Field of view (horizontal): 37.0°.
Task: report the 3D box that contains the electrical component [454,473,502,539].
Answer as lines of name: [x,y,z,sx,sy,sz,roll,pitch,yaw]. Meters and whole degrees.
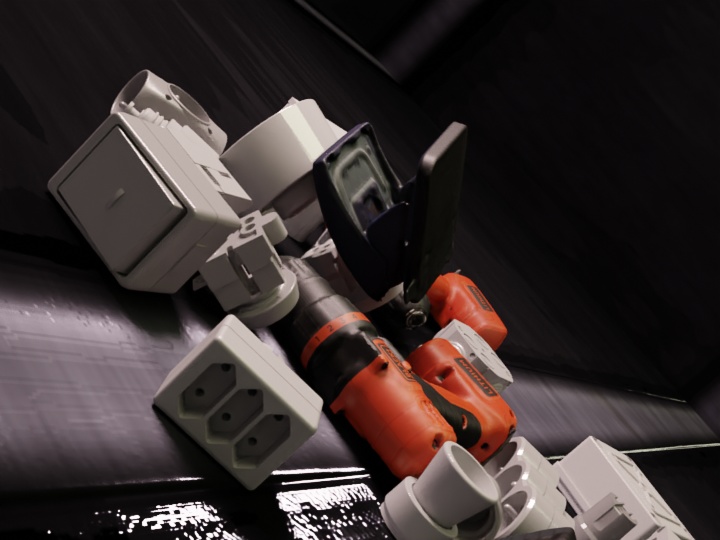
electrical component: [0.071,0.150,0.691,0.044,0.044,0.065,48,8,9]

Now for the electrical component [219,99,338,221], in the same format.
electrical component: [-0.060,-0.073,0.821,0.060,0.108,0.108,53,13,3]

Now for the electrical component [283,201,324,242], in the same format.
electrical component: [-0.036,-0.067,0.929,0.043,0.081,0.043,44,13,-12]

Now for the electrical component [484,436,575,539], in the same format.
electrical component: [0.125,0.176,0.755,0.074,0.052,0.138,45,12,-6]

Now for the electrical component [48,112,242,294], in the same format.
electrical component: [-0.125,-0.041,0.598,0.096,0.062,0.061,50,13,17]

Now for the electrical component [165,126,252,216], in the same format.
electrical component: [-0.119,-0.052,0.680,0.055,0.050,0.089,50,13,16]

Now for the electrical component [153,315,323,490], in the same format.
electrical component: [-0.057,0.059,0.539,0.066,0.047,0.076,44,12,-8]

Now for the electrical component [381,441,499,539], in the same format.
electrical component: [0.046,0.133,0.623,0.045,0.055,0.045,44,13,-12]

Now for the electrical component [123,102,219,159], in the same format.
electrical component: [-0.136,-0.087,0.759,0.078,0.040,0.040,43,13,-15]

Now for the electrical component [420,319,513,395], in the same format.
electrical component: [0.089,0.086,0.927,0.080,0.051,0.080,43,12,-12]

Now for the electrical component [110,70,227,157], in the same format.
electrical component: [-0.145,-0.117,0.812,0.077,0.044,0.079,39,14,-30]

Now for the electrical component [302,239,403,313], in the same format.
electrical component: [0.000,0.000,0.867,0.057,0.078,0.058,64,24,-12]

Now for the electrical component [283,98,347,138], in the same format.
electrical component: [-0.032,-0.105,1.109,0.089,0.062,0.150,52,14,24]

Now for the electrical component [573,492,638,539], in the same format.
electrical component: [0.207,0.217,0.914,0.040,0.046,0.040,44,13,-12]

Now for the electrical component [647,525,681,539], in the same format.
electrical component: [0.222,0.247,0.794,0.057,0.078,0.113,45,12,7]

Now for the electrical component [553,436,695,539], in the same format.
electrical component: [0.245,0.221,1.004,0.109,0.056,0.108,31,19,-49]

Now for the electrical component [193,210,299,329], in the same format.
electrical component: [-0.068,0.002,0.659,0.055,0.066,0.048,62,4,-27]

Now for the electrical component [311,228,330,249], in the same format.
electrical component: [-0.002,-0.037,0.923,0.042,0.081,0.063,37,32,-7]
